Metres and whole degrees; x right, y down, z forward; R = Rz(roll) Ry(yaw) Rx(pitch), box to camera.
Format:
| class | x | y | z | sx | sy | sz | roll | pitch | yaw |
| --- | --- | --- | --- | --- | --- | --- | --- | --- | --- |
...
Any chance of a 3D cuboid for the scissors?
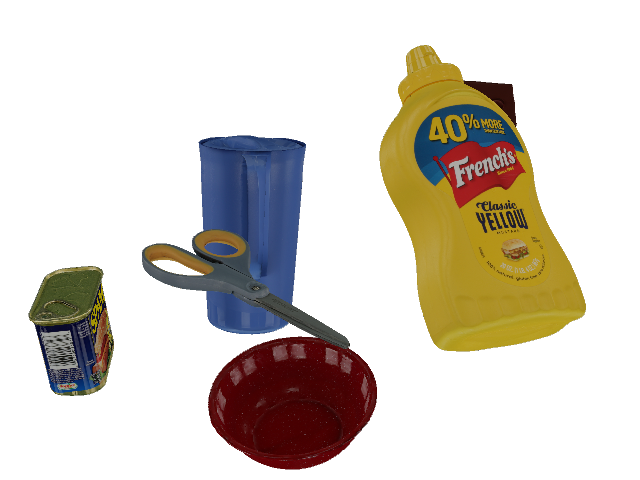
| class | x | y | z | sx | sy | sz | roll | pitch | yaw |
| --- | --- | --- | --- | --- | --- | --- | --- | --- | --- |
| scissors | -0.047 | 0.031 | 0.837 | 0.202 | 0.016 | 0.096 | 17 | 32 | 24 |

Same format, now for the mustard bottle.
| class | x | y | z | sx | sy | sz | roll | pitch | yaw |
| --- | --- | --- | --- | --- | --- | --- | --- | --- | --- |
| mustard bottle | 0.087 | -0.032 | 0.643 | 0.096 | 0.191 | 0.058 | -6 | -22 | -26 |

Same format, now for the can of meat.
| class | x | y | z | sx | sy | sz | roll | pitch | yaw |
| --- | --- | --- | --- | --- | --- | --- | --- | --- | --- |
| can of meat | -0.229 | 0.085 | 0.997 | 0.057 | 0.084 | 0.102 | -6 | 26 | 0 |

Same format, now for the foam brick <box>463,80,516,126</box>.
| class | x | y | z | sx | sy | sz | roll | pitch | yaw |
| --- | --- | --- | --- | --- | --- | --- | --- | --- | --- |
| foam brick | 0.118 | -0.095 | 0.875 | 0.078 | 0.053 | 0.051 | 4 | -41 | 1 |

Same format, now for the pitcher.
| class | x | y | z | sx | sy | sz | roll | pitch | yaw |
| --- | --- | --- | --- | --- | --- | --- | --- | --- | --- |
| pitcher | -0.087 | -0.008 | 1.339 | 0.145 | 0.243 | 0.148 | 11 | 16 | 36 |

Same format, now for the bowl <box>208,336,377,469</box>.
| class | x | y | z | sx | sy | sz | roll | pitch | yaw |
| --- | --- | --- | --- | --- | --- | --- | --- | --- | --- |
| bowl | -0.024 | 0.166 | 1.024 | 0.162 | 0.055 | 0.162 | -4 | 37 | 3 |
